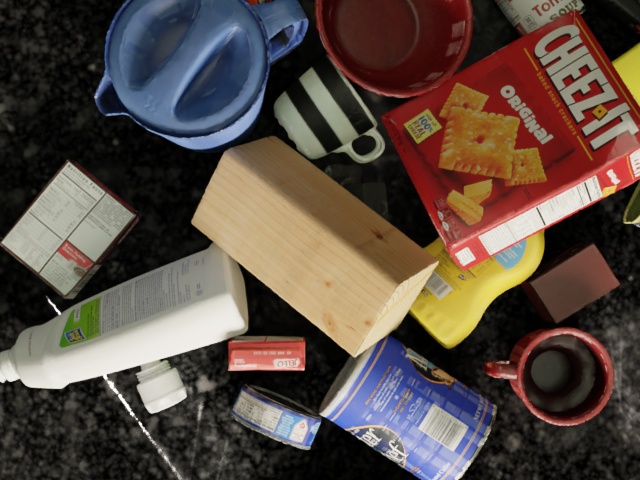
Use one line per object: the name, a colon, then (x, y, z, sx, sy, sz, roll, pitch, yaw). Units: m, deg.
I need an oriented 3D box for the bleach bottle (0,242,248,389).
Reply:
bleach bottle: (-0.198, 0.083, 1.044, 0.251, 0.102, 0.068, -18, 126, 5)

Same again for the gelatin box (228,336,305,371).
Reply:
gelatin box: (-0.050, 0.111, 1.040, 0.073, 0.089, 0.030, 0, 89, -1)

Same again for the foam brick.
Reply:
foam brick: (0.248, 0.042, 1.064, 0.078, 0.053, 0.051, -32, 89, -2)

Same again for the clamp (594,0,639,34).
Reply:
clamp: (0.284, -0.306, 1.073, 0.164, 0.036, 0.210, -17, 93, -11)

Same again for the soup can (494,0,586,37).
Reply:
soup can: (0.208, -0.250, 1.061, 0.068, 0.068, 0.102, -36, 90, -1)

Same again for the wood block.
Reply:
wood block: (-0.006, 0.001, 1.002, 0.206, 0.090, 0.090, 38, 120, 17)

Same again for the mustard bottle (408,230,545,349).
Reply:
mustard bottle: (0.163, 0.011, 1.055, 0.191, 0.058, 0.096, -43, 60, -2)

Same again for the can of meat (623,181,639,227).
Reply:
can of meat: (0.366, -0.044, 1.065, 0.084, 0.057, 0.102, 26, 89, -2)

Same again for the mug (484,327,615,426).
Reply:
mug: (0.219, 0.129, 1.047, 0.117, 0.081, 0.093, 1, 89, -1)

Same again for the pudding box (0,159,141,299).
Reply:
pudding box: (-0.249, -0.011, 1.066, 0.090, 0.039, 0.113, 40, 87, 1)

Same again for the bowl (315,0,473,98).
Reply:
bowl: (0.064, -0.214, 1.031, 0.162, 0.055, 0.162, 1, 88, -17)

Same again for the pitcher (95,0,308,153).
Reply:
pitcher: (-0.099, -0.148, 0.967, 0.149, 0.243, 0.145, 17, 89, -1)

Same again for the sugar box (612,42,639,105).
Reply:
sugar box: (0.296, -0.127, 1.060, 0.176, 0.048, 0.093, -36, 90, 6)

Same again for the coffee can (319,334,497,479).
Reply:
coffee can: (0.084, 0.163, 1.034, 0.140, 0.103, 0.103, 33, 89, 0)

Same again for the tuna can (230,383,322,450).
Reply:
tuna can: (-0.042, 0.171, 1.041, 0.086, 0.086, 0.034, 24, 87, 0)

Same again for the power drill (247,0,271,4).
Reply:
power drill: (-0.016, -0.329, 1.064, 0.187, 0.057, 0.184, -25, 90, -1)

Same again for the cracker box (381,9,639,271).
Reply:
cracker box: (0.187, -0.095, 1.009, 0.214, 0.072, 0.164, -29, 63, 10)
